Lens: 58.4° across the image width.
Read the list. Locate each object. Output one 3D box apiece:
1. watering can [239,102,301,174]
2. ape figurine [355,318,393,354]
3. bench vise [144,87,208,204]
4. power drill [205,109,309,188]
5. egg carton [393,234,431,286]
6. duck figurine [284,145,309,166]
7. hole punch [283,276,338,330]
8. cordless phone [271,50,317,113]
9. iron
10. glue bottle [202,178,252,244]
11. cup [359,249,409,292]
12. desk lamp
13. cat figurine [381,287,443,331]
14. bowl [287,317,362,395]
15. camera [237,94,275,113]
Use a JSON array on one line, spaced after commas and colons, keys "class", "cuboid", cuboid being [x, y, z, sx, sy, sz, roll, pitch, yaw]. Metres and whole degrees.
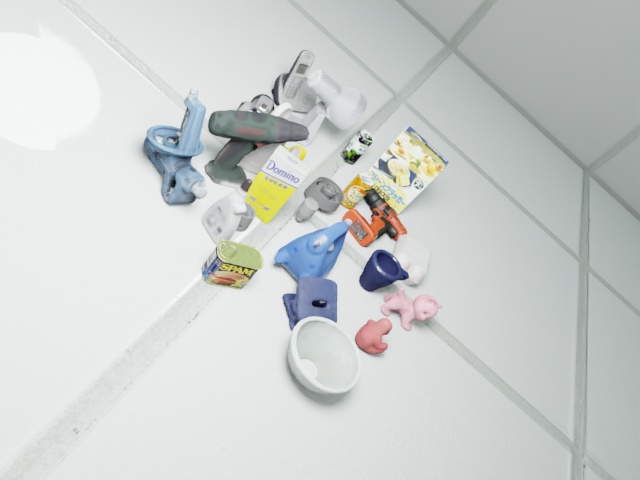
[{"class": "watering can", "cuboid": [-0.122, -0.260, 1.422, 0.173, 0.193, 0.101, 33, 38, -12]}, {"class": "ape figurine", "cuboid": [0.128, 0.208, 1.280, 0.076, 0.092, 0.077, 14, 45, -32]}, {"class": "bench vise", "cuboid": [-0.272, -0.194, 1.202, 0.207, 0.219, 0.122, 47, 37, 6]}, {"class": "power drill", "cuboid": [-0.166, -0.215, 1.328, 0.230, 0.208, 0.075, 10, 48, -36]}, {"class": "egg carton", "cuboid": [0.243, 0.053, 1.554, 0.107, 0.069, 0.150, 36, 38, -9]}, {"class": "duck figurine", "cuboid": [-0.067, -0.212, 1.516, 0.105, 0.086, 0.077, 23, 41, -25]}, {"class": "hole punch", "cuboid": [-0.010, 0.140, 1.222, 0.109, 0.091, 0.101, 10, 48, -36]}, {"class": "cordless phone", "cuboid": [-0.048, -0.474, 1.705, 0.148, 0.184, 0.094, -2, 56, -43]}, {"class": "iron", "cuboid": [0.012, 0.005, 1.331, 0.118, 0.141, 0.259, 46, 37, 4]}, {"class": "glue bottle", "cuboid": [-0.185, -0.068, 1.197, 0.037, 0.173, 0.078, -12, 63, -47]}, {"class": "cup", "cuboid": [0.152, 0.088, 1.416, 0.118, 0.094, 0.091, 23, 41, -24]}, {"class": "desk lamp", "cuboid": [-0.001, -0.369, 1.622, 0.204, 0.213, 0.118, 19, 43, -28]}, {"class": "cat figurine", "cuboid": [0.232, 0.158, 1.401, 0.128, 0.117, 0.067, 34, 38, -12]}, {"class": "bowl", "cuboid": [-0.003, 0.241, 1.143, 0.168, 0.074, 0.167, 25, 41, -23]}, {"class": "camera", "cuboid": [-0.149, -0.339, 1.552, 0.143, 0.100, 0.137, 32, 38, -14]}]
